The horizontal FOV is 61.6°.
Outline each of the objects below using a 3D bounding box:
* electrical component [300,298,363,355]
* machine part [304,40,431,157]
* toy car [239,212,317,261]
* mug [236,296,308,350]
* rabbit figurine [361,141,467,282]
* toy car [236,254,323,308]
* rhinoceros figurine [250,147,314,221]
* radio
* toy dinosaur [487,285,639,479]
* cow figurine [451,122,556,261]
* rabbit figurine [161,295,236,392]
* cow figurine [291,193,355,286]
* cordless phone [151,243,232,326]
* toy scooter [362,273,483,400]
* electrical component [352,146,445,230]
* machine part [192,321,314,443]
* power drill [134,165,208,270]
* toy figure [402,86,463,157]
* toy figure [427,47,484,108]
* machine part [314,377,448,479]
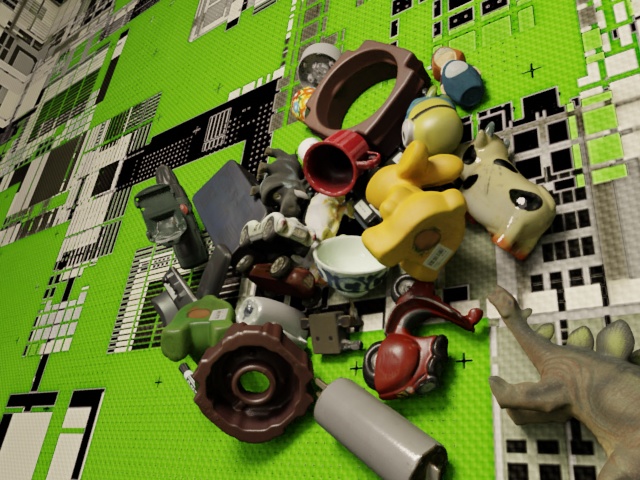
[{"bbox_3d":[0.020,0.133,0.821,0.102,0.045,0.078,-17,83,35],"label":"electrical component"},{"bbox_3d":[0.085,-0.247,0.966,0.201,0.087,0.201,-54,44,2],"label":"machine part"},{"bbox_3d":[-0.073,-0.006,0.874,0.202,0.073,0.056,-13,56,62],"label":"toy car"},{"bbox_3d":[-0.075,0.138,0.849,0.081,0.107,0.110,-55,42,1],"label":"mug"},{"bbox_3d":[0.115,-0.054,0.726,0.162,0.122,0.173,-64,28,22],"label":"rabbit figurine"},{"bbox_3d":[-0.068,0.060,0.877,0.053,0.089,0.202,-56,24,-17],"label":"toy car"},{"bbox_3d":[-0.067,-0.099,0.988,0.190,0.112,0.073,-96,27,-57],"label":"rhinoceros figurine"},{"bbox_3d":[-0.161,-0.052,1.063,0.131,0.073,0.230,-45,46,8],"label":"radio"},{"bbox_3d":[0.317,0.203,0.489,0.198,0.105,0.472,-39,50,10],"label":"toy dinosaur"},{"bbox_3d":[0.240,-0.076,0.734,0.127,0.085,0.195,-50,41,13],"label":"cow figurine"},{"bbox_3d":[-0.190,0.189,0.894,0.121,0.170,0.159,-6,20,-9],"label":"rabbit figurine"},{"bbox_3d":[-0.003,-0.003,0.903,0.098,0.068,0.167,-6,58,44],"label":"cow figurine"},{"bbox_3d":[-0.230,0.073,0.998,0.147,0.088,0.184,42,111,46],"label":"cordless phone"},{"bbox_3d":[0.138,0.128,0.704,0.135,0.075,0.184,4,63,40],"label":"toy scooter"},{"bbox_3d":[0.116,-0.067,0.851,0.134,0.058,0.115,-43,43,11],"label":"electrical component"},{"bbox_3d":[-0.095,0.206,0.789,0.179,0.179,0.056,-45,9,9],"label":"machine part"},{"bbox_3d":[-0.293,-0.054,1.041,0.086,0.207,0.232,-20,88,-9],"label":"power drill"},{"bbox_3d":[0.172,-0.180,0.815,0.089,0.082,0.180,-41,11,32],"label":"toy figure"},{"bbox_3d":[0.223,-0.280,0.894,0.064,0.057,0.155,-9,48,-10],"label":"toy figure"},{"bbox_3d":[0.073,0.247,0.681,0.244,0.079,0.079,25,82,44],"label":"machine part"}]
